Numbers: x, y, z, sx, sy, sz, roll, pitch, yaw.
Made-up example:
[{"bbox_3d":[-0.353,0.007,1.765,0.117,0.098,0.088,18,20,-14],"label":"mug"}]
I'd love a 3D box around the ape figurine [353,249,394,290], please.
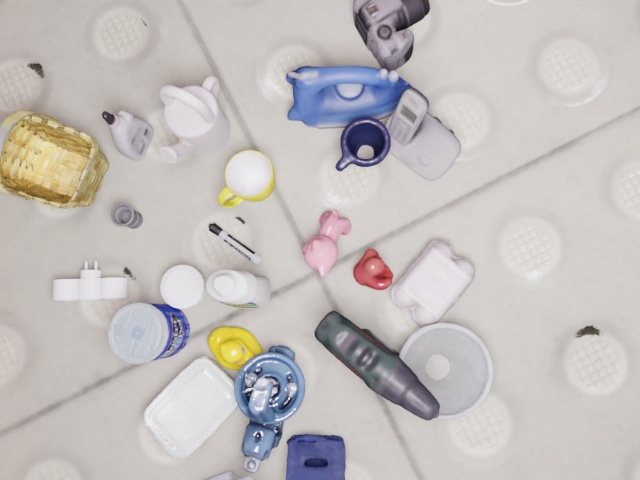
[{"bbox_3d":[0.098,0.053,1.042,0.076,0.092,0.078,-6,82,2],"label":"ape figurine"}]

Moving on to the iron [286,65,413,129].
[{"bbox_3d":[0.062,-0.288,1.063,0.258,0.141,0.119,-4,82,2],"label":"iron"}]

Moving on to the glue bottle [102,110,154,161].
[{"bbox_3d":[-0.359,-0.203,1.053,0.037,0.173,0.078,22,84,5],"label":"glue bottle"}]

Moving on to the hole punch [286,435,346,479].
[{"bbox_3d":[-0.009,0.395,1.003,0.108,0.091,0.101,0,83,2],"label":"hole punch"}]

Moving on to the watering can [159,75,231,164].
[{"bbox_3d":[-0.231,-0.220,1.039,0.101,0.194,0.173,3,83,3],"label":"watering can"}]

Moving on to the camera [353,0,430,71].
[{"bbox_3d":[0.148,-0.423,1.097,0.137,0.101,0.143,-29,82,-1],"label":"camera"}]

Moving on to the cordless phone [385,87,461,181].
[{"bbox_3d":[0.186,-0.192,1.023,0.147,0.185,0.094,38,86,7],"label":"cordless phone"}]

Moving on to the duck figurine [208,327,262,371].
[{"bbox_3d":[-0.159,0.198,1.037,0.104,0.086,0.077,28,85,6],"label":"duck figurine"}]

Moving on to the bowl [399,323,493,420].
[{"bbox_3d":[0.218,0.231,1.023,0.167,0.075,0.167,0,83,2],"label":"bowl"}]

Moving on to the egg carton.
[{"bbox_3d":[0.207,0.080,1.046,0.107,0.069,0.150,39,86,7],"label":"egg carton"}]

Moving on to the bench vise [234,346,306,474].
[{"bbox_3d":[-0.083,0.286,0.955,0.121,0.220,0.207,-5,82,2],"label":"bench vise"}]

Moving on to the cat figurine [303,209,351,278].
[{"bbox_3d":[0.010,0.004,1.039,0.067,0.118,0.128,20,84,5],"label":"cat figurine"}]

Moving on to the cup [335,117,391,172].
[{"bbox_3d":[0.075,-0.163,1.069,0.118,0.095,0.091,-45,83,-3],"label":"cup"}]

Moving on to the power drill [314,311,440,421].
[{"bbox_3d":[0.094,0.207,0.964,0.229,0.208,0.076,37,86,6],"label":"power drill"}]

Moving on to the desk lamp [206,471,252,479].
[{"bbox_3d":[-0.167,0.463,0.939,0.203,0.213,0.118,-21,82,0],"label":"desk lamp"}]
